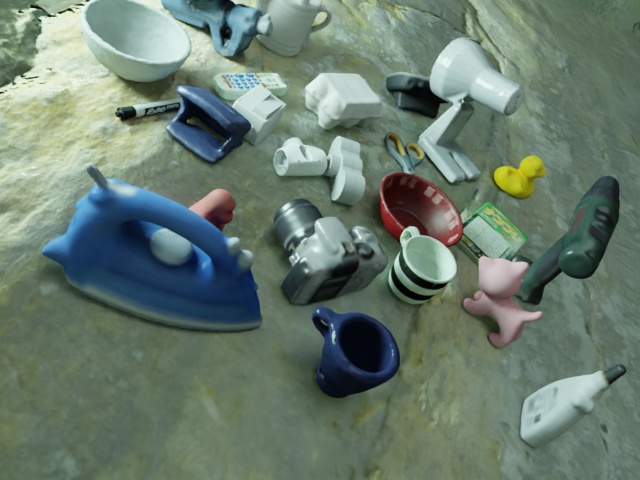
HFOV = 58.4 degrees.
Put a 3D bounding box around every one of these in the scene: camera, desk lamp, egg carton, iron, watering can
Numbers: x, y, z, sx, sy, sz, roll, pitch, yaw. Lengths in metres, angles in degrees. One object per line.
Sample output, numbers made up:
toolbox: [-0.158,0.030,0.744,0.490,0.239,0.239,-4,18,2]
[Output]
camera: [0.007,0.003,0.793,0.144,0.100,0.136,-9,58,-38]
desk lamp: [0.289,-0.257,1.129,0.118,0.213,0.203,-14,61,-40]
egg carton: [0.047,-0.263,1.086,0.151,0.069,0.107,-14,61,-40]
iron: [-0.161,0.012,0.645,0.259,0.141,0.118,24,43,-12]
watering can: [-0.054,-0.469,1.116,0.173,0.194,0.100,-10,58,-39]

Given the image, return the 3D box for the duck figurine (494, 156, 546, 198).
duck figurine: [0.429,-0.143,1.210,0.105,0.086,0.077,11,47,-24]

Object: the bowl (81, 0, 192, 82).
bowl: [-0.291,-0.301,0.899,0.168,0.074,0.167,18,44,-18]

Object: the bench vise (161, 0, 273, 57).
bench vise: [-0.164,-0.458,1.016,0.208,0.219,0.121,22,43,-14]

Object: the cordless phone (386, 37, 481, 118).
cordless phone: [0.242,-0.364,1.218,0.148,0.185,0.094,2,51,-31]

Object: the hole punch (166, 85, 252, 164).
hole punch: [-0.163,-0.188,0.866,0.108,0.091,0.101,37,42,2]

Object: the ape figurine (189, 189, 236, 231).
ape figurine: [-0.137,-0.027,0.734,0.076,0.092,0.078,31,42,-4]

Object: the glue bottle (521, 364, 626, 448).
glue bottle: [0.336,0.211,0.760,0.037,0.173,0.078,34,42,-1]

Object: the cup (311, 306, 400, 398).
cup: [0.024,0.139,0.683,0.117,0.095,0.092,40,42,6]

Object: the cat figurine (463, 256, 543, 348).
cat figurine: [0.286,0.084,0.885,0.067,0.117,0.127,-21,65,-43]

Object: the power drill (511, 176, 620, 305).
power drill: [0.416,0.008,0.972,0.075,0.208,0.230,36,42,2]
